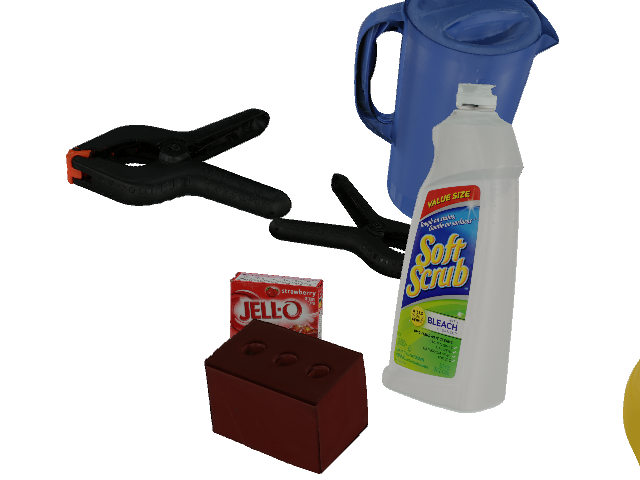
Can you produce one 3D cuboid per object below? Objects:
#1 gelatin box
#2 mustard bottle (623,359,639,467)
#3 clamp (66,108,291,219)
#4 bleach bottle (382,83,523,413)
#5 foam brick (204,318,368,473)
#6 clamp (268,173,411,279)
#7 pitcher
[{"bbox_3d":[-0.043,0.072,1.032,0.089,0.073,0.030,5,16,10],"label":"gelatin box"},{"bbox_3d":[0.201,0.098,0.529,0.096,0.058,0.191,4,39,10],"label":"mustard bottle"},{"bbox_3d":[-0.109,-0.066,0.835,0.171,0.039,0.120,6,37,-8],"label":"clamp"},{"bbox_3d":[0.107,0.002,0.843,0.067,0.251,0.103,-6,14,-43],"label":"bleach bottle"},{"bbox_3d":[-0.019,0.088,0.608,0.078,0.051,0.052,15,33,28],"label":"foam brick"},{"bbox_3d":[0.053,-0.002,1.257,0.210,0.036,0.164,32,39,23],"label":"clamp"},{"bbox_3d":[0.123,-0.134,1.074,0.144,0.243,0.149,-32,57,-32],"label":"pitcher"}]
